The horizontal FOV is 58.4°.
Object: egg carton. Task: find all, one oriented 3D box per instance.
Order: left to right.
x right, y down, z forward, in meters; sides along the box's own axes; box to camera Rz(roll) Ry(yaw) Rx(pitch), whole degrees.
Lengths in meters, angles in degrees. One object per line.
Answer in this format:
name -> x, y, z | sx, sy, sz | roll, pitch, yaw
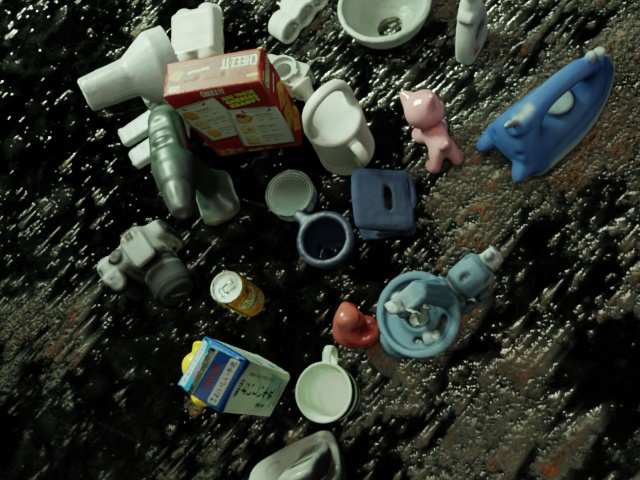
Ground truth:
egg carton -> -0.237, -0.393, 1.127 | 0.107, 0.069, 0.150 | -11, 70, 11

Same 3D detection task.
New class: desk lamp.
desk lamp -> -0.311, -0.253, 1.022 | 0.203, 0.214, 0.117 | -34, 67, 2

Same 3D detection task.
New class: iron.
iron -> 0.363, -0.216, 0.870 | 0.258, 0.142, 0.118 | -43, 67, -2

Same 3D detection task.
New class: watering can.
watering can -> 0.017, -0.192, 0.925 | 0.172, 0.194, 0.101 | 28, 81, 21

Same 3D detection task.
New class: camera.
camera -> -0.291, 0.053, 0.977 | 0.143, 0.101, 0.136 | -41, 67, -1

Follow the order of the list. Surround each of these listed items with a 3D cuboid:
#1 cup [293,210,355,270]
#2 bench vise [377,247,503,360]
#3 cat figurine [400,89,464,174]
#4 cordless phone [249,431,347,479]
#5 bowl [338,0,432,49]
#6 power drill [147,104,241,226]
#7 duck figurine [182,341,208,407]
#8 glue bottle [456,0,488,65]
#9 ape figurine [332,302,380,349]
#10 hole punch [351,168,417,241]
cup -> 0.008, 0.003, 0.917 | 0.117, 0.095, 0.092 | 41, 86, 23
bench vise -> 0.153, 0.069, 0.789 | 0.121, 0.220, 0.207 | 33, 83, 22
cat figurine -> 0.179, -0.187, 0.922 | 0.067, 0.118, 0.127 | -26, 68, 6
cordless phone -> -0.045, 0.324, 0.776 | 0.147, 0.185, 0.094 | -31, 67, 4
bowl -> 0.120, -0.407, 1.034 | 0.167, 0.075, 0.167 | -4, 71, 14
power drill -> -0.211, -0.103, 0.949 | 0.075, 0.209, 0.229 | -26, 68, 6
duck figurine -> -0.188, 0.209, 0.906 | 0.077, 0.086, 0.104 | 0, 72, 15
glue bottle -> 0.246, -0.365, 0.933 | 0.037, 0.173, 0.078 | 20, 78, 20
ape figurine -> 0.049, 0.127, 0.867 | 0.076, 0.092, 0.077 | -25, 68, 6
hole punch -> 0.103, -0.062, 0.916 | 0.101, 0.091, 0.108 | -8, 70, 13
